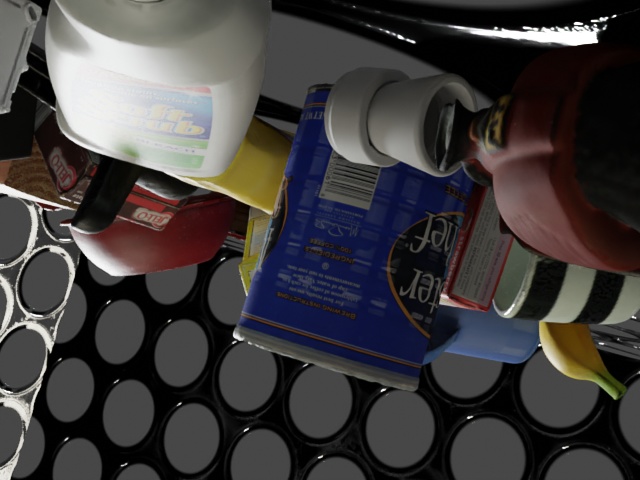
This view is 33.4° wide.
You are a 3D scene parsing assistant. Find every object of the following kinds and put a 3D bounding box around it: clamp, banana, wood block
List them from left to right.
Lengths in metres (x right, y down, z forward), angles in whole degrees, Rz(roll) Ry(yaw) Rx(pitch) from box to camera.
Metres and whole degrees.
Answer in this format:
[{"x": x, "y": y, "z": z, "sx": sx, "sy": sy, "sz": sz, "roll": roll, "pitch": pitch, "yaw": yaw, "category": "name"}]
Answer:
[{"x": -0.270, "y": -0.087, "z": 0.938, "sx": 0.090, "sy": 0.091, "sz": 0.206, "roll": 20, "pitch": 175, "yaw": -41, "category": "wood block"}, {"x": -0.134, "y": -0.075, "z": 0.677, "sx": 0.164, "sy": 0.036, "sz": 0.209, "roll": 52, "pitch": -161, "yaw": 10, "category": "clamp"}, {"x": 0.211, "y": 0.061, "z": 0.854, "sx": 0.069, "sy": 0.037, "sz": 0.197, "roll": 33, "pitch": -148, "yaw": -1, "category": "banana"}]

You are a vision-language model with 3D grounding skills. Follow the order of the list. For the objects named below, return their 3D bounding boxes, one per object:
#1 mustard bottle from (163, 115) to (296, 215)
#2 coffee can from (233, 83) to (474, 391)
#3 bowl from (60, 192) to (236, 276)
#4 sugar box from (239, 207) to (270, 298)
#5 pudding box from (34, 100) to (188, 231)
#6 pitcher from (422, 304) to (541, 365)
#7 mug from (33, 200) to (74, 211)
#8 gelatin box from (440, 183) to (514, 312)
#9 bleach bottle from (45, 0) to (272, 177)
[{"x": -0.044, "y": -0.052, "z": 0.689, "sx": 0.096, "sy": 0.058, "sz": 0.191, "roll": 35, "pitch": -175, "yaw": 26, "category": "mustard bottle"}, {"x": 0.022, "y": -0.001, "z": 0.575, "sx": 0.103, "sy": 0.140, "sz": 0.103, "roll": 16, "pitch": 176, "yaw": 1, "category": "coffee can"}, {"x": -0.143, "y": -0.004, "z": 0.936, "sx": 0.162, "sy": 0.055, "sz": 0.162, "roll": -9, "pitch": -175, "yaw": 1, "category": "bowl"}, {"x": -0.005, "y": 0.001, "z": 0.761, "sx": 0.093, "sy": 0.048, "sz": 0.176, "roll": -12, "pitch": -168, "yaw": 3, "category": "sugar box"}, {"x": -0.151, "y": -0.065, "z": 0.739, "sx": 0.089, "sy": 0.039, "sz": 0.113, "roll": 22, "pitch": -149, "yaw": -49, "category": "pudding box"}, {"x": 0.074, "y": 0.038, "z": 0.921, "sx": 0.242, "sy": 0.149, "sz": 0.145, "roll": 14, "pitch": 176, "yaw": -5, "category": "pitcher"}, {"x": -0.214, "y": -0.064, "z": 1.021, "sx": 0.117, "sy": 0.093, "sz": 0.081, "roll": 23, "pitch": -175, "yaw": 33, "category": "mug"}, {"x": 0.084, "y": -0.006, "z": 0.619, "sx": 0.030, "sy": 0.089, "sz": 0.073, "roll": 20, "pitch": 175, "yaw": -16, "category": "gelatin box"}, {"x": -0.073, "y": -0.081, "z": 0.437, "sx": 0.102, "sy": 0.068, "sz": 0.251, "roll": 17, "pitch": 174, "yaw": -4, "category": "bleach bottle"}]
